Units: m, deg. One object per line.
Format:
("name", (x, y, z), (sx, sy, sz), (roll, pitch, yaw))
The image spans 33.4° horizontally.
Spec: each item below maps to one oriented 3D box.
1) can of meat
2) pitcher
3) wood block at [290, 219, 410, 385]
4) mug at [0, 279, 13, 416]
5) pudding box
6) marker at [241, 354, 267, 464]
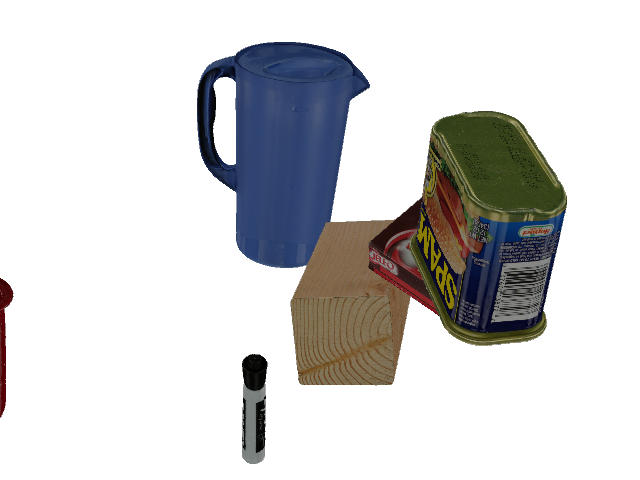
("can of meat", (0.088, -0.009, 0.569), (0.057, 0.084, 0.102), (-4, 38, -11))
("pitcher", (-0.048, -0.096, 1.215), (0.144, 0.243, 0.149), (-21, 38, -40))
("wood block", (0.036, 0.055, 1.051), (0.091, 0.090, 0.206), (-1, 20, 10))
("mug", (-0.241, 0.073, 0.635), (0.093, 0.081, 0.117), (19, 24, 36))
("pudding box", (0.108, 0.004, 0.878), (0.090, 0.039, 0.113), (35, 56, 27))
("marker", (-0.051, 0.130, 0.822), (0.020, 0.121, 0.020), (2, 44, -2))
